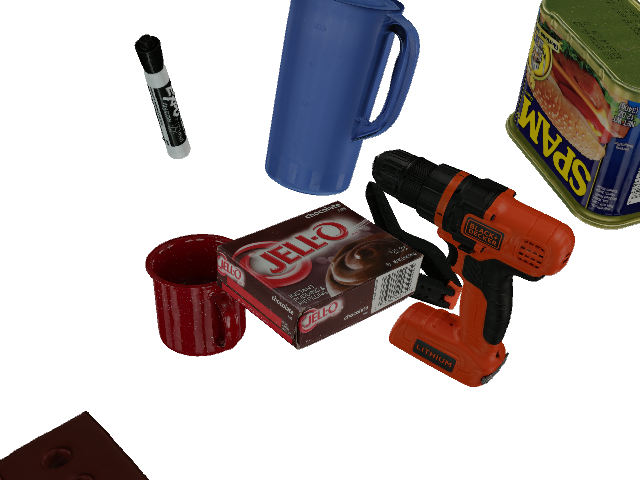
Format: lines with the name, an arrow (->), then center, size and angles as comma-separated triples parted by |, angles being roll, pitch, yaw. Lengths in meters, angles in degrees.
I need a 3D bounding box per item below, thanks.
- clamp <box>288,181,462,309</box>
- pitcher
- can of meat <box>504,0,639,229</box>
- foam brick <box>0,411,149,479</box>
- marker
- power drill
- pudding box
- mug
clamp -> 0.071, 0.012, 1.243 | 0.164, 0.036, 0.210 | -21, 51, -38
pitcher -> 0.016, -0.177, 1.264 | 0.145, 0.243, 0.149 | 8, 23, -13
can of meat -> 0.145, -0.071, 0.548 | 0.057, 0.084, 0.102 | -13, 47, -17
foam brick -> -0.108, 0.130, 0.497 | 0.052, 0.051, 0.078 | -28, 42, -28
marker -> -0.121, -0.109, 0.819 | 0.020, 0.020, 0.121 | 0, -38, 8
power drill -> 0.113, 0.025, 0.930 | 0.185, 0.188, 0.057 | 29, 43, 23
pudding box -> -0.001, 0.020, 0.728 | 0.113, 0.039, 0.090 | -20, 41, -37
mug -> -0.104, 0.057, 0.969 | 0.093, 0.081, 0.117 | -19, 35, -28
